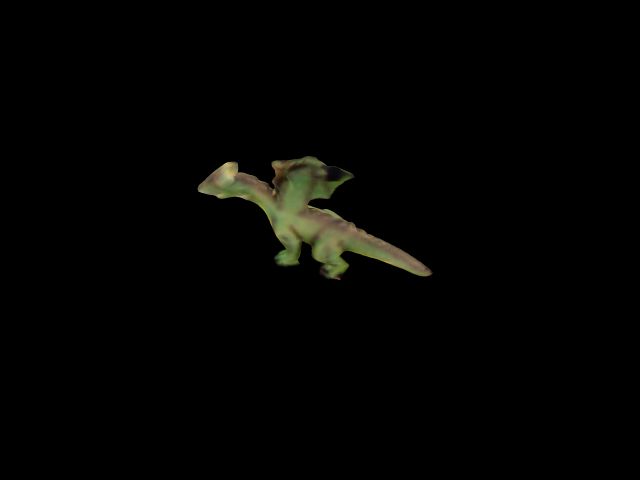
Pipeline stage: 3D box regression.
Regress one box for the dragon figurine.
[{"bbox_3d":[0.003,-0.043,0.850,0.410,0.125,0.237,12,-28,6],"label":"dragon figurine"}]
